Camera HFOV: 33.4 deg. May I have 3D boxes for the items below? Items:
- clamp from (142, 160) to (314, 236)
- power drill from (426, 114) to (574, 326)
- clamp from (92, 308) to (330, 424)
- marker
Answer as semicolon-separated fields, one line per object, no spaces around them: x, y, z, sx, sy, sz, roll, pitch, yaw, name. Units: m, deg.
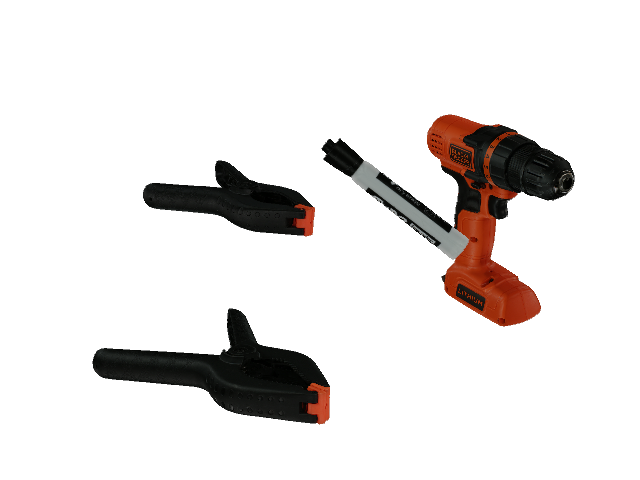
-0.085;-0.037;1.032;0.172;0.039;0.120;21;34;41;clamp
0.172;-0.017;1.018;0.057;0.188;0.185;-16;27;-25;power drill
-0.065;0.105;0.906;0.210;0.036;0.164;12;21;35;clamp
0.051;-0.030;0.743;0.121;0.020;0.020;38;-4;-4;marker
